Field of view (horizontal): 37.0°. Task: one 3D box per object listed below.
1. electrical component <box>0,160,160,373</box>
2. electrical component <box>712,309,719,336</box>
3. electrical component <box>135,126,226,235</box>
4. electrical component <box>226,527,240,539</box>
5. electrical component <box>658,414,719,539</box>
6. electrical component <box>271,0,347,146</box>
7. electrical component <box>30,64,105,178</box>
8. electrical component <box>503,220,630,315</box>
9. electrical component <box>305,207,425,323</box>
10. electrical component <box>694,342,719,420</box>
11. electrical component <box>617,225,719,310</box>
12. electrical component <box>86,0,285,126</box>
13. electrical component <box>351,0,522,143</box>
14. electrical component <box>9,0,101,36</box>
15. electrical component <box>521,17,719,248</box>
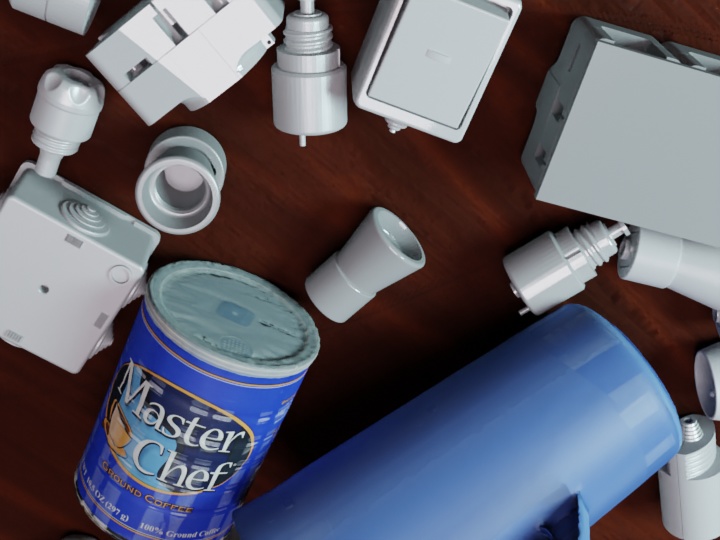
[{"bbox_3d":[-0.176,0.001,0.615,0.100,0.048,0.099,30,112,-16],"label":"electrical component"},{"bbox_3d":[0.247,0.024,0.648,0.065,0.044,0.044,-4,117,5],"label":"electrical component"},{"bbox_3d":[-0.097,-0.050,0.588,0.045,0.055,0.045,-1,117,-2],"label":"electrical component"},{"bbox_3d":[-0.091,0.205,0.720,0.080,0.051,0.080,-1,117,-2],"label":"electrical component"},{"bbox_3d":[0.216,0.130,0.698,0.043,0.043,0.081,-11,116,3],"label":"electrical component"},{"bbox_3d":[-0.027,-0.107,0.571,0.040,0.040,0.078,-1,117,-2],"label":"electrical component"},{"bbox_3d":[-0.163,-0.078,0.584,0.035,0.035,0.061,21,117,-12],"label":"electrical component"},{"bbox_3d":[0.120,-0.006,0.627,0.078,0.040,0.040,-32,114,13],"label":"electrical component"},{"bbox_3d":[0.000,0.000,0.626,0.044,0.044,0.065,41,113,-20],"label":"electrical component"},{"bbox_3d":[0.255,0.082,0.675,0.077,0.043,0.079,-8,117,1],"label":"electrical component"},{"bbox_3d":[0.185,-0.005,0.631,0.065,0.044,0.044,13,116,-3],"label":"electrical component"},{"bbox_3d":[-0.086,-0.121,0.556,0.089,0.050,0.055,-35,113,14],"label":"electrical component"},{"bbox_3d":[0.035,-0.111,0.559,0.062,0.061,0.096,19,115,-11],"label":"electrical component"},{"bbox_3d":[-0.115,-0.179,0.525,0.074,0.052,0.138,20,114,-12],"label":"electrical component"},{"bbox_3d":[0.175,-0.071,0.585,0.150,0.061,0.089,14,115,-9],"label":"electrical component"}]
